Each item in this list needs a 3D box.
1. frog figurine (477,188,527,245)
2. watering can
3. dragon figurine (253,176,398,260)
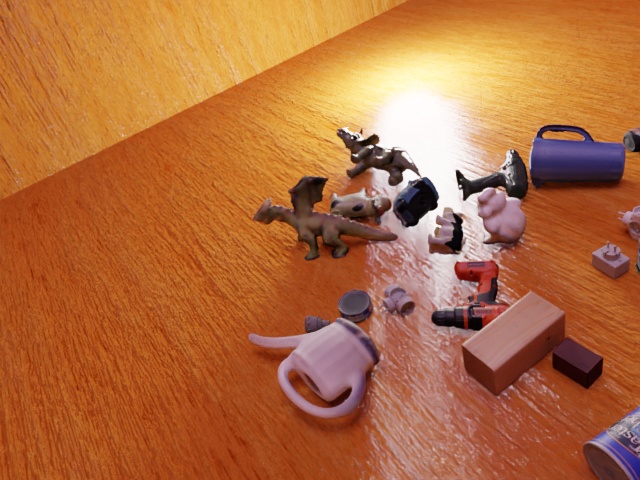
[{"bbox_3d":[0.478,-0.072,1.357,0.139,0.156,0.124,-34,40,-20],"label":"frog figurine"},{"bbox_3d":[-0.009,0.258,1.179,0.227,0.102,0.352,-33,40,-21],"label":"watering can"},{"bbox_3d":[0.005,-0.076,1.500,0.409,0.238,0.125,-8,32,16],"label":"dragon figurine"}]
